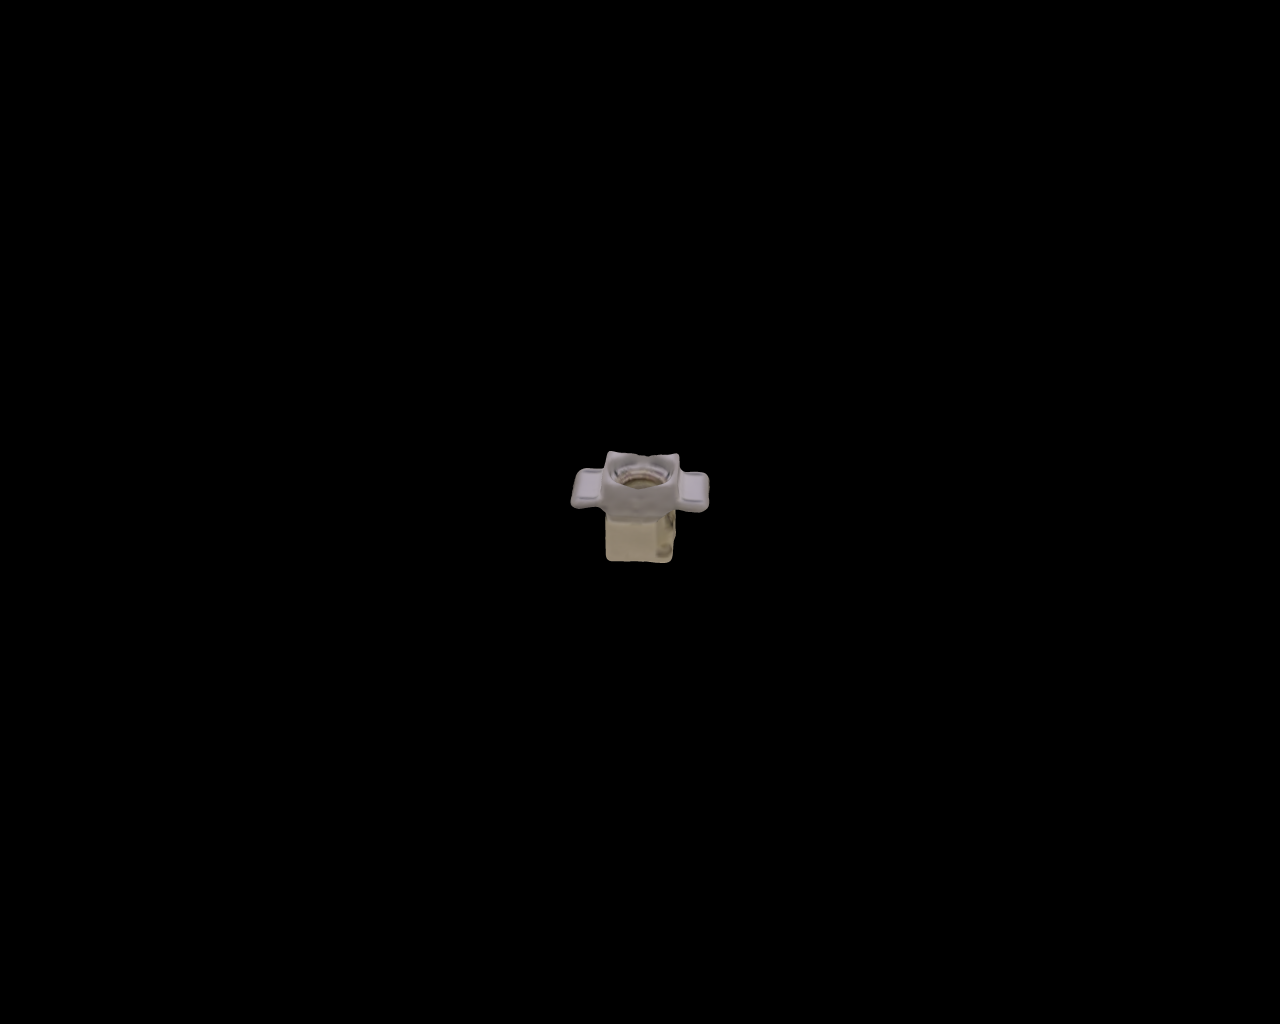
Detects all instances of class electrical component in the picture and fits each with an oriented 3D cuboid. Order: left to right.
[{"bbox_3d":[0.001,-0.003,0.650,0.081,0.063,0.042,3,32,5],"label":"electrical component"}]
